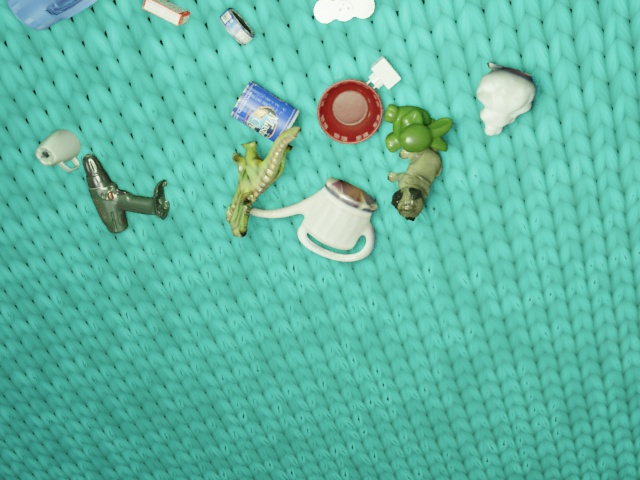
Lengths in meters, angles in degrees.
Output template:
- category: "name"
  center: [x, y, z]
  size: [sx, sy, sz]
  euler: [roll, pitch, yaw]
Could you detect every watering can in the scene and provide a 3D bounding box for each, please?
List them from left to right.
- category: "watering can"
  center: [0.004, -0.069, 1.376]
  size: [0.346, 0.106, 0.221]
  euler: [26, 113, -10]

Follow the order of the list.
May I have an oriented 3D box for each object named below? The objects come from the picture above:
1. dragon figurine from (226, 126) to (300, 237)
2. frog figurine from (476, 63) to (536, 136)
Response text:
- category: "dragon figurine"
  center: [-0.156, -0.121, 1.260]
  size: [0.122, 0.408, 0.245]
  euler: [15, 78, -21]
- category: "frog figurine"
  center: [0.431, -0.326, 1.224]
  size: [0.137, 0.124, 0.158]
  euler: [12, 106, -24]
